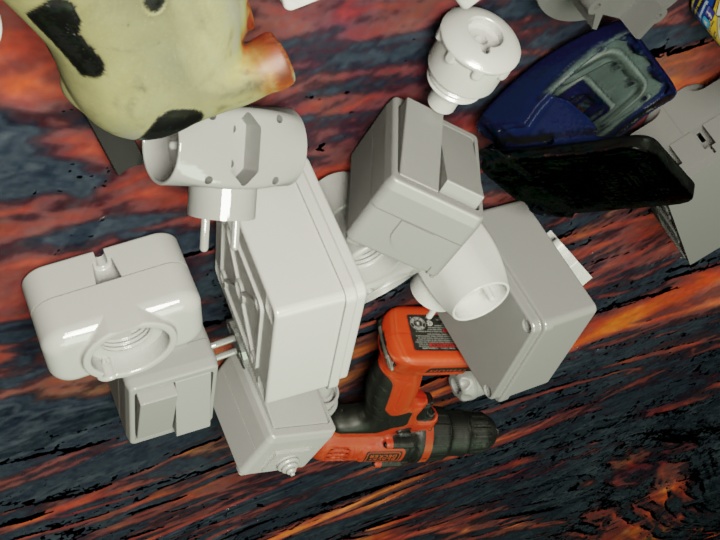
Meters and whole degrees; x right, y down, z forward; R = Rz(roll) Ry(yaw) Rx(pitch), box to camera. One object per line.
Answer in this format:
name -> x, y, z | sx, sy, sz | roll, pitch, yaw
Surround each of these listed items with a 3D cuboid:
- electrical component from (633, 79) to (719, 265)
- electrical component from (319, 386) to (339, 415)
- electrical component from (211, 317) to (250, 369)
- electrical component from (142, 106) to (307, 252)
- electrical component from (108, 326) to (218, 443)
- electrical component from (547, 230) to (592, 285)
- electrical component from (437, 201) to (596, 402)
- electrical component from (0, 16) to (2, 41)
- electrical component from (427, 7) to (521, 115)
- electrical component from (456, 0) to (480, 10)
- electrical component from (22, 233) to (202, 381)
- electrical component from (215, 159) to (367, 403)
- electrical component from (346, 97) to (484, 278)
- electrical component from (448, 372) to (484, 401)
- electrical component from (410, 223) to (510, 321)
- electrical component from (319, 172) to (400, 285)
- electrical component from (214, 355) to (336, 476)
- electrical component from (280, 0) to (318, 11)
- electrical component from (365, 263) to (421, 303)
electrical component -> 0.263, -0.075, 0.815 | 0.089, 0.061, 0.150 | -32, 151, 10
electrical component -> -0.037, 0.102, 0.876 | 0.043, 0.043, 0.062 | -3, 142, -36
electrical component -> -0.070, 0.046, 0.752 | 0.076, 0.047, 0.083 | -19, 150, -14
electrical component -> -0.073, -0.049, 0.575 | 0.077, 0.043, 0.079 | -3, 103, -37
electrical component -> -0.133, 0.070, 0.724 | 0.062, 0.061, 0.096 | -15, 149, -21
electrical component -> 0.150, 0.005, 0.872 | 0.055, 0.048, 0.066 | -41, 149, 9
electrical component -> 0.110, 0.023, 0.802 | 0.056, 0.108, 0.108 | -16, 149, -25
electrical component -> -0.176, -0.099, 0.432 | 0.062, 0.048, 0.048 | -7, 146, -44
electrical component -> 0.058, -0.113, 0.604 | 0.048, 0.048, 0.062 | -10, 154, -28
electrical component -> 0.068, -0.162, 0.528 | 0.066, 0.047, 0.077 | -35, 151, 14
electrical component -> -0.145, 0.025, 0.643 | 0.095, 0.059, 0.053 | -18, 150, -16
electrical component -> -0.046, 0.006, 0.644 | 0.056, 0.108, 0.108 | -14, 149, -18
electrical component -> 0.034, -0.056, 0.632 | 0.062, 0.096, 0.061 | 23, 130, -18
electrical component -> 0.116, 0.098, 1.006 | 0.061, 0.035, 0.035 | -18, 150, -20
electrical component -> 0.060, 0.003, 0.759 | 0.043, 0.077, 0.079 | -7, 145, -32
electrical component -> -0.006, -0.028, 0.665 | 0.044, 0.065, 0.044 | -21, 151, -12
electrical component -> -0.064, 0.107, 0.806 | 0.062, 0.096, 0.061 | 1, 141, -40
electrical component -> -0.008, -0.167, 0.455 | 0.100, 0.048, 0.099 | -23, 151, -7
electrical component -> 0.000, 0.000, 0.734 | 0.077, 0.044, 0.079 | -26, 173, -28
